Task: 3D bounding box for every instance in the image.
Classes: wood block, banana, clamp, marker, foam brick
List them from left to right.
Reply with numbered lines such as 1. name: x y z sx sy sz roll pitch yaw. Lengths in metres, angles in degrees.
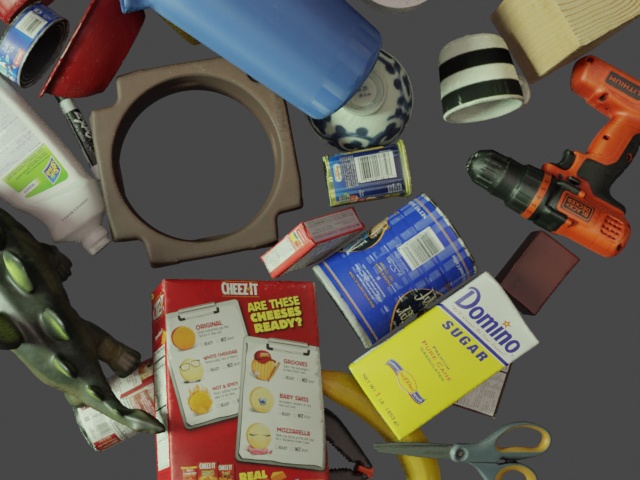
1. marker: -0.258 -0.121 1.144 0.020 0.020 0.121 -27 90 -2
2. clamp: -0.048 0.220 1.131 0.210 0.036 0.164 28 80 -3
3. banana: 0.071 0.206 1.129 0.069 0.037 0.198 -34 88 -38
4. foam brick: 0.228 0.035 1.139 0.053 0.051 0.078 40 88 0
5. wood block: 0.248 -0.232 1.067 0.090 0.206 0.091 -30 89 -2

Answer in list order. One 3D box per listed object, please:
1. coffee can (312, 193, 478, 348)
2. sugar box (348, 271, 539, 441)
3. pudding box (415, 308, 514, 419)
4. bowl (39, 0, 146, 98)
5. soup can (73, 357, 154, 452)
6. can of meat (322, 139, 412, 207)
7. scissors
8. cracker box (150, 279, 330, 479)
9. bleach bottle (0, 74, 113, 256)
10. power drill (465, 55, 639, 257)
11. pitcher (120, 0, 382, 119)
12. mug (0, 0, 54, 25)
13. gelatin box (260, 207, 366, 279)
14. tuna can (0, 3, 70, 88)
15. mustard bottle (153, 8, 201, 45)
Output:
1. coffee can: 0.077 0.032 1.109 0.140 0.103 0.103 -34 90 -2
2. sugar box: 0.126 0.118 1.098 0.176 0.048 0.093 -35 87 -1
3. pudding box: 0.146 0.131 1.141 0.113 0.039 0.090 19 89 0
4. bowl: -0.223 -0.203 1.085 0.055 0.162 0.162 29 88 -17
5. soup can: -0.198 0.171 1.115 0.102 0.068 0.068 -26 90 -2
6. can of meat: 0.048 -0.067 1.111 0.084 0.102 0.057 -10 89 0
7. scissors: 0.154 0.242 1.126 0.201 0.016 0.096 -9 97 -17
8. cracker box: -0.082 0.151 1.072 0.164 0.072 0.214 2 72 -23
9. bleach bottle: -0.318 -0.080 1.121 0.102 0.068 0.251 -41 92 -1
10. power drill: 0.266 -0.097 1.122 0.184 0.057 0.187 29 77 -3
11. pitcher: -0.056 -0.235 1.019 0.242 0.145 0.149 35 126 -19
12. mug: -0.314 -0.281 1.100 0.093 0.117 0.081 -40 96 -22
13. gelatin box: -0.007 0.001 1.101 0.073 0.089 0.030 -39 78 39
14. tuna can: -0.300 -0.203 1.111 0.034 0.086 0.086 34 88 0
15. mustard bottle: -0.092 -0.295 1.104 0.192 0.096 0.058 -43 57 6
